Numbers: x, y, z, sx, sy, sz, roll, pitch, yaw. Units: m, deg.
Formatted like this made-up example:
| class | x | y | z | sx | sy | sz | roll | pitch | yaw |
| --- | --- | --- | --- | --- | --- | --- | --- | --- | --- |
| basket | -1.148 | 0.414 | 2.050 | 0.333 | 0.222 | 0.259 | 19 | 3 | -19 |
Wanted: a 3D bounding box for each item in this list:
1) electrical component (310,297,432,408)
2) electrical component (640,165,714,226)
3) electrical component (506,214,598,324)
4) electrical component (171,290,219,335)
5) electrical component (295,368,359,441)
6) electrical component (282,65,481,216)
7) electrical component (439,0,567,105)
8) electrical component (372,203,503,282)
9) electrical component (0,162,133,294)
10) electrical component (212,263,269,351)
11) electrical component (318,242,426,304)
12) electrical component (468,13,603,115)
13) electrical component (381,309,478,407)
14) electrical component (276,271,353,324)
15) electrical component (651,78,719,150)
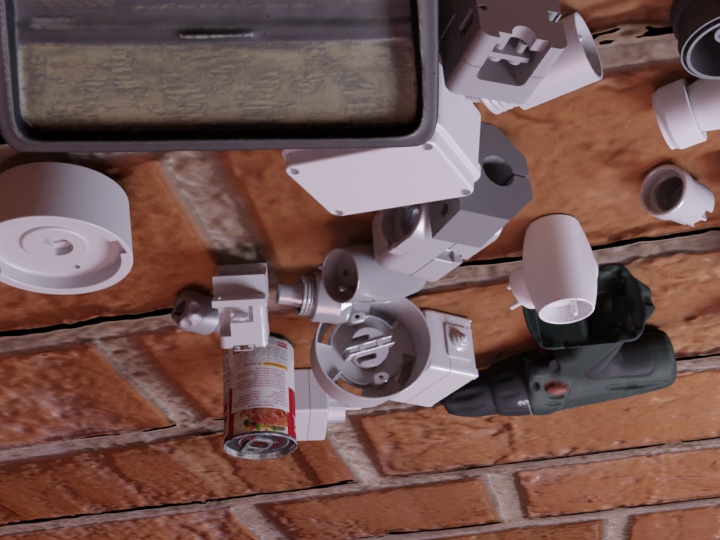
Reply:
| class | x | y | z | sx | sy | sz | roll | pitch | yaw |
| --- | --- | --- | --- | --- | --- | --- | --- | --- | --- |
| electrical component | 0.007 | 0.071 | 0.945 | 0.099 | 0.099 | 0.064 | 5 | 156 | -15 |
| electrical component | 0.241 | -0.054 | 0.812 | 0.046 | 0.040 | 0.040 | 16 | 145 | -41 |
| electrical component | 0.148 | 0.007 | 0.869 | 0.044 | 0.077 | 0.079 | 18 | 144 | -34 |
| electrical component | -0.131 | 0.040 | 0.935 | 0.035 | 0.035 | 0.061 | -29 | 145 | 36 |
| electrical component | -0.035 | 0.139 | 1.108 | 0.076 | 0.047 | 0.083 | -1 | 150 | -6 |
| electrical component | 0.015 | -0.082 | 0.696 | 0.113 | 0.057 | 0.078 | -8 | 152 | 28 |
| electrical component | 0.072 | -0.140 | 0.587 | 0.050 | 0.089 | 0.055 | 6 | 149 | -18 |
| electrical component | 0.053 | -0.036 | 0.804 | 0.059 | 0.053 | 0.095 | 16 | 145 | -32 |
| electrical component | -0.215 | -0.034 | 0.765 | 0.108 | 0.060 | 0.108 | -3 | 151 | -2 |
| electrical component | -0.095 | 0.030 | 0.878 | 0.042 | 0.063 | 0.081 | -4 | -168 | -1 |
| electrical component | 0.000 | 0.000 | 0.862 | 0.077 | 0.044 | 0.079 | -7 | -170 | -43 |
| electrical component | 0.104 | -0.123 | 0.668 | 0.081 | 0.043 | 0.043 | -20 | 147 | 26 |
| electrical component | 0.063 | 0.080 | 1.001 | 0.061 | 0.061 | 0.096 | 14 | 146 | -28 |
| electrical component | -0.039 | 0.022 | 0.906 | 0.062 | 0.043 | 0.043 | 5 | 149 | -14 |
| electrical component | 0.226 | -0.108 | 0.709 | 0.055 | 0.045 | 0.045 | -20 | 147 | 26 |
